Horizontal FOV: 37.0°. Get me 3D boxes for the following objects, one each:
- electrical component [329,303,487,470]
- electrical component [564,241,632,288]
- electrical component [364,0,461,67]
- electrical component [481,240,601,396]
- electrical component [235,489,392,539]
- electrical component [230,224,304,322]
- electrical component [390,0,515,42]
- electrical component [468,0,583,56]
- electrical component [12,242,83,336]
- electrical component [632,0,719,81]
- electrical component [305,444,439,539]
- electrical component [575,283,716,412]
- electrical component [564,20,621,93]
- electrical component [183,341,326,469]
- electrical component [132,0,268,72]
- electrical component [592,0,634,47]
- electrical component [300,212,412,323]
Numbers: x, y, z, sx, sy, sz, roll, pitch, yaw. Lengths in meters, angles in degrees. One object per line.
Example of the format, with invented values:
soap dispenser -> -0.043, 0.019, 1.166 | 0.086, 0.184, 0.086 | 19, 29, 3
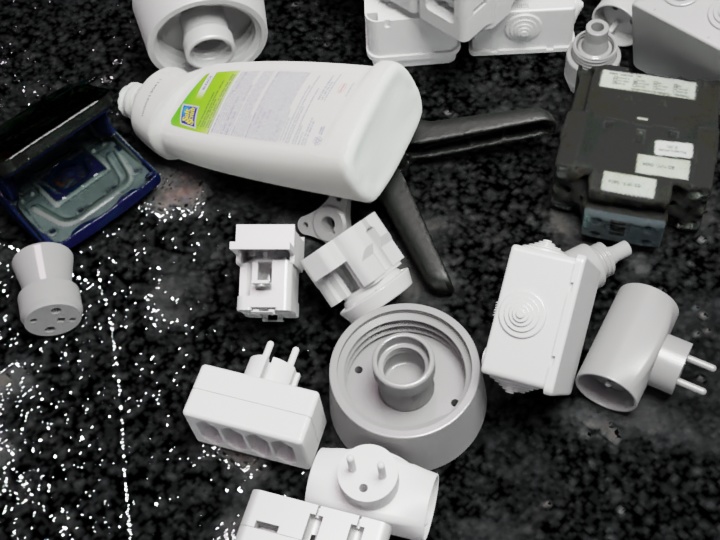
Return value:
electrical component -> 0.030, 0.073, 0.713 | 0.108, 0.060, 0.108 | -3, 58, 4
electrical component -> 0.164, -0.003, 0.763 | 0.061, 0.035, 0.035 | -25, 59, -12
electrical component -> 0.042, -0.230, 0.905 | 0.078, 0.057, 0.113 | -4, 58, 3
electrical component -> 0.118, 0.033, 0.699 | 0.048, 0.100, 0.099 | 14, 89, 20
electrical component -> -0.030, 0.179, 0.659 | 0.089, 0.050, 0.055 | 12, 60, 13
electrical component -> -0.064, 0.003, 0.763 | 0.042, 0.081, 0.063 | 1, 80, 7
electrical component -> 0.054, -0.252, 0.845 | 0.150, 0.061, 0.089 | 37, 68, 24
electrical component -> 0.134, -0.230, 0.900 | 0.100, 0.048, 0.099 | -2, 58, 5
electrical component -> -0.228, 0.014, 0.786 | 0.045, 0.045, 0.055 | -17, 58, -5
electrical component -> 0.260, -0.177, 0.827 | 0.100, 0.099, 0.048 | 37, 81, 25
electrical component -> 0.007, 0.132, 0.667 | 0.077, 0.079, 0.044 | 11, 60, 12
electrical component -> 0.195, 0.058, 0.716 | 0.079, 0.043, 0.077 | 23, 63, 19
electrical component -> 0.185, -0.170, 0.849 | 0.043, 0.062, 0.043 | -3, 58, 4
electrical component -> -0.063, 0.082, 0.725 | 0.083, 0.047, 0.075 | 12, 60, 13
electrical component -> -0.127, -0.199, 0.877 | 0.108, 0.108, 0.060 | -14, 63, -3
electrical component -> 0.216, -0.238, 0.891 | 0.079, 0.044, 0.077 | 39, 67, -1
electrical component -> 0.000, 0.000, 0.755 | 0.057, 0.058, 0.078 | 56, 36, -2
